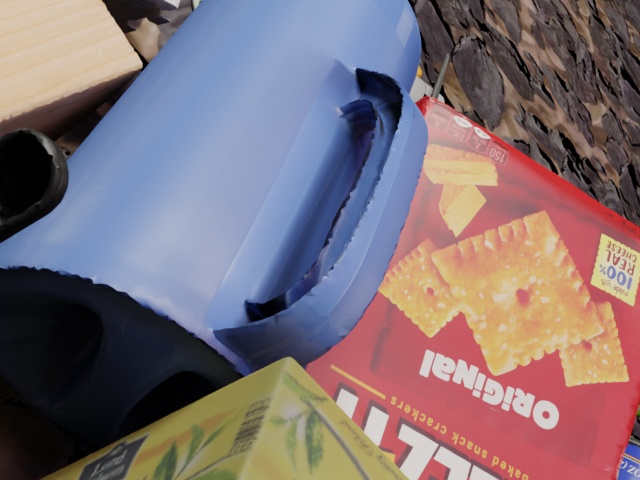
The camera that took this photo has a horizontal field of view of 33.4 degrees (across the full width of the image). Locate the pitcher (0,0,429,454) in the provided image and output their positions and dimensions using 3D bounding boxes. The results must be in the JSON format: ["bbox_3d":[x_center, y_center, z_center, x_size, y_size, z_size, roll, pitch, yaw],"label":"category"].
[{"bbox_3d":[-0.030,-0.027,0.462,0.149,0.145,0.242,20,52,7],"label":"pitcher"}]

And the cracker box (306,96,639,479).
[{"bbox_3d":[0.068,0.060,0.512,0.164,0.072,0.213,31,63,-11],"label":"cracker box"}]

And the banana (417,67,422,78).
[{"bbox_3d":[0.001,-0.181,0.774,0.197,0.037,0.070,38,16,-37],"label":"banana"}]

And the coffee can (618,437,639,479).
[{"bbox_3d":[0.156,0.192,0.598,0.102,0.103,0.140,45,72,-22],"label":"coffee can"}]

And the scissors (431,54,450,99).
[{"bbox_3d":[0.064,-0.038,0.727,0.201,0.016,0.096,-62,156,-47],"label":"scissors"}]

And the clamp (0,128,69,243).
[{"bbox_3d":[-0.161,0.017,0.315,0.120,0.172,0.039,-3,66,-42],"label":"clamp"}]

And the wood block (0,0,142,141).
[{"bbox_3d":[-0.177,-0.060,0.414,0.091,0.090,0.205,57,34,-4],"label":"wood block"}]
